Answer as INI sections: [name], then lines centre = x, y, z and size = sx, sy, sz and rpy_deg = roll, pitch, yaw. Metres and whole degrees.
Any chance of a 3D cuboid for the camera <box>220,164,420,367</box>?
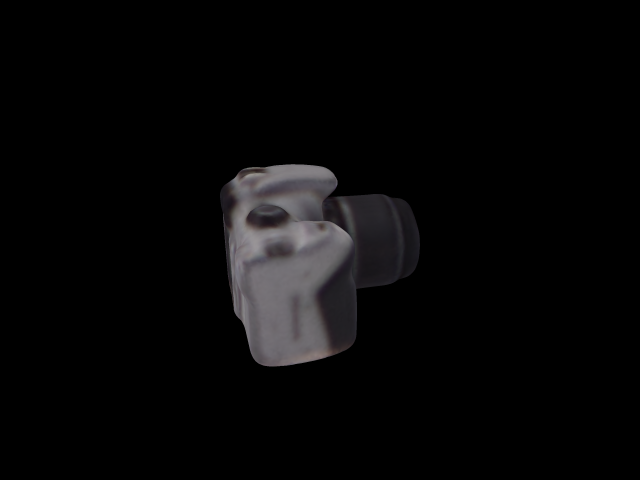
[camera]
centre = 0.004, 0.001, 0.400
size = 0.137, 0.101, 0.143
rpy_deg = -6, 23, -14
